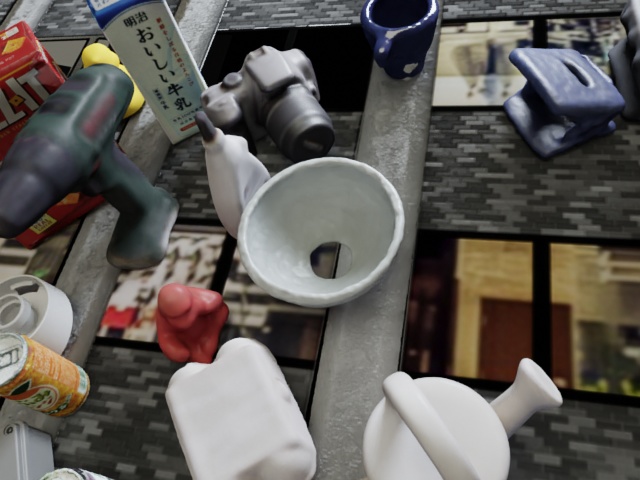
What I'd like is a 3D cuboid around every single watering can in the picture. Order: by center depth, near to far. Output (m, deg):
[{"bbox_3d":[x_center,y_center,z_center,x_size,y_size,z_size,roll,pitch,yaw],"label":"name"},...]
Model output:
[{"bbox_3d":[0.086,0.145,0.406,0.100,0.194,0.173,33,71,28],"label":"watering can"}]

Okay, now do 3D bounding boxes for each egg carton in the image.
[{"bbox_3d":[-0.070,0.163,0.506,0.107,0.069,0.150,-30,57,-5],"label":"egg carton"}]

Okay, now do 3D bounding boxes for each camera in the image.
[{"bbox_3d":[-0.055,-0.151,0.674,0.143,0.101,0.136,-30,57,-5],"label":"camera"}]

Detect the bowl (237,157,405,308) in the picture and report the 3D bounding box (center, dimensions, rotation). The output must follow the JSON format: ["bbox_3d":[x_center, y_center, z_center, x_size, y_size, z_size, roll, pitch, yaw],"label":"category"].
[{"bbox_3d":[0.005,0.002,0.583,0.167,0.075,0.167,-6,58,10],"label":"bowl"}]

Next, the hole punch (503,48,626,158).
[{"bbox_3d":[0.261,-0.162,0.613,0.101,0.091,0.108,-22,57,-1],"label":"hole punch"}]

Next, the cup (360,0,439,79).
[{"bbox_3d":[0.095,-0.234,0.693,0.091,0.095,0.118,13,63,20],"label":"cup"}]

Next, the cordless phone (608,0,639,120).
[{"bbox_3d":[0.360,-0.222,0.571,0.094,0.185,0.147,-6,58,10],"label":"cordless phone"}]

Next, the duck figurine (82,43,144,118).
[{"bbox_3d":[-0.289,-0.224,0.782,0.077,0.086,0.104,-24,57,-2],"label":"duck figurine"}]

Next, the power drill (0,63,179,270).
[{"bbox_3d":[-0.230,-0.057,0.594,0.075,0.209,0.229,0,59,13],"label":"power drill"}]

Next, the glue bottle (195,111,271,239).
[{"bbox_3d":[-0.091,-0.071,0.591,0.037,0.173,0.078,12,63,20],"label":"glue bottle"}]

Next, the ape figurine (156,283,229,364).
[{"bbox_3d":[-0.131,0.074,0.561,0.078,0.092,0.076,-34,58,-8],"label":"ape figurine"}]
